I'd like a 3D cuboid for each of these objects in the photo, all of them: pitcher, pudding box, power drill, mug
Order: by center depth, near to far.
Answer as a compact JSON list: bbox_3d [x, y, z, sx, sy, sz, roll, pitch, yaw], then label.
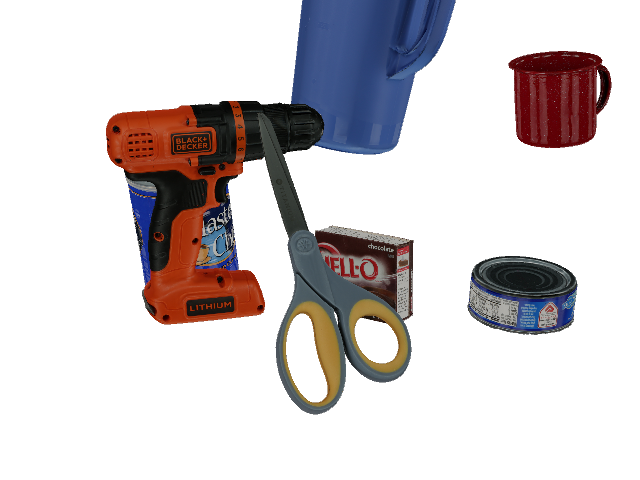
[{"bbox_3d":[-0.086,-0.027,0.916,0.184,0.188,0.057,-5,19,-14],"label":"power drill"},{"bbox_3d":[0.047,-0.205,0.992,0.145,0.243,0.149,11,16,2],"label":"pitcher"},{"bbox_3d":[0.252,-0.148,1.102,0.117,0.081,0.093,-17,24,-26],"label":"mug"},{"bbox_3d":[0.047,0.036,1.166,0.114,0.090,0.039,9,18,35],"label":"pudding box"}]

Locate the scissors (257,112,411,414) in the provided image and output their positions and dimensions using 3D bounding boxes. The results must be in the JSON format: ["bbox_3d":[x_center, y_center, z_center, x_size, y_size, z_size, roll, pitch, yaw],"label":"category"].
[{"bbox_3d":[0.008,0.011,0.695,0.096,0.202,0.016,1,-16,-10],"label":"scissors"}]

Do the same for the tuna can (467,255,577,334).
[{"bbox_3d":[0.163,0.043,0.862,0.086,0.034,0.086,2,21,-1],"label":"tuna can"}]

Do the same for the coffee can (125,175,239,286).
[{"bbox_3d":[-0.141,-0.014,1.111,0.103,0.140,0.103,-4,27,2],"label":"coffee can"}]
